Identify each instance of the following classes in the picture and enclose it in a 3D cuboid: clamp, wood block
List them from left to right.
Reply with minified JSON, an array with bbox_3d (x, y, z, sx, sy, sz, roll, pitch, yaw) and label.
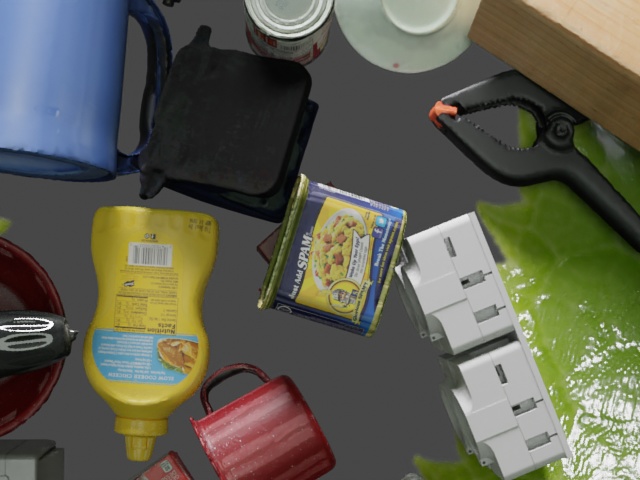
[{"bbox_3d":[0.191,-0.074,0.847,0.210,0.036,0.164,4,82,-4],"label":"clamp"},{"bbox_3d":[0.226,-0.147,0.799,0.206,0.090,0.090,35,74,7],"label":"wood block"}]

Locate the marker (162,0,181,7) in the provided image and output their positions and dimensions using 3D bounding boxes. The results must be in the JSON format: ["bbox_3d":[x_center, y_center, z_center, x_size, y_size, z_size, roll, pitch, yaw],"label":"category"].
[{"bbox_3d":[-0.107,-0.245,0.853,0.020,0.020,0.121,14,87,-2],"label":"marker"}]

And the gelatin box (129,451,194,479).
[{"bbox_3d":[-0.130,0.218,0.826,0.089,0.030,0.073,-34,89,-3],"label":"gelatin box"}]

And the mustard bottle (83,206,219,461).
[{"bbox_3d":[-0.131,0.072,0.818,0.096,0.058,0.191,4,87,-2],"label":"mustard bottle"}]

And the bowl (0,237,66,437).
[{"bbox_3d":[-0.269,0.073,0.815,0.162,0.055,0.162,0,87,-2],"label":"bowl"}]

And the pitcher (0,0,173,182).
[{"bbox_3d":[-0.194,-0.166,0.802,0.145,0.149,0.243,6,84,13],"label":"pitcher"}]

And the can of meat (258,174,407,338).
[{"bbox_3d":[0.010,0.013,0.774,0.084,0.057,0.102,17,88,-6],"label":"can of meat"}]

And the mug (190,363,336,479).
[{"bbox_3d":[-0.047,0.146,0.809,0.081,0.093,0.117,-29,64,-8],"label":"mug"}]

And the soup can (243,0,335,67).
[{"bbox_3d":[-0.024,-0.173,0.812,0.068,0.102,0.068,0,88,-2],"label":"soup can"}]

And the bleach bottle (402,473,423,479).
[{"bbox_3d":[0.029,0.306,0.813,0.102,0.068,0.251,38,89,1],"label":"bleach bottle"}]

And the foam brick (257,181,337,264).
[{"bbox_3d":[-0.005,0.001,0.830,0.078,0.053,0.051,-42,90,-5],"label":"foam brick"}]
